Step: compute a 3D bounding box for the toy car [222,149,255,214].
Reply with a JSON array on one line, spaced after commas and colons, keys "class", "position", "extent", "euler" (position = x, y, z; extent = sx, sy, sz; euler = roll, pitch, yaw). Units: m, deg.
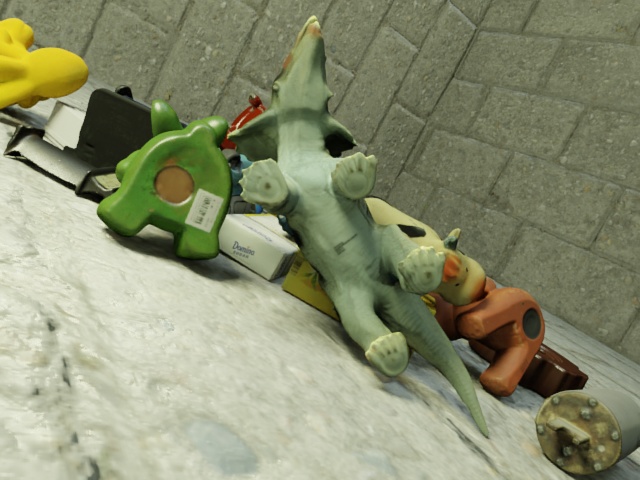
[{"class": "toy car", "position": [-0.133, -0.066, 0.725], "extent": [0.109, 0.102, 0.161], "euler": [-6, 5, 6]}]

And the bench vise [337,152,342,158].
[{"class": "bench vise", "position": [-0.051, -0.157, 1.090], "extent": [0.224, 0.240, 0.129], "euler": [-14, 2, 20]}]

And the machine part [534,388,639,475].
[{"class": "machine part", "position": [0.289, 0.195, 0.562], "extent": [0.079, 0.079, 0.243], "euler": [34, 9, 39]}]

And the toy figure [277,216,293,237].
[{"class": "toy figure", "position": [0.005, -0.028, 0.728], "extent": [0.154, 0.057, 0.064], "euler": [-8, 23, -38]}]

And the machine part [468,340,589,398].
[{"class": "machine part", "position": [0.323, 0.183, 0.832], "extent": [0.179, 0.056, 0.179], "euler": [28, 8, -4]}]

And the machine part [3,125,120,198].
[{"class": "machine part", "position": [-0.278, -0.081, 0.606], "extent": [0.139, 0.039, 0.084], "euler": [28, 16, -6]}]

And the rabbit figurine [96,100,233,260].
[{"class": "rabbit figurine", "position": [-0.165, -0.067, 0.574], "extent": [0.121, 0.159, 0.170], "euler": [13, -2, -24]}]

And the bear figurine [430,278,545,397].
[{"class": "bear figurine", "position": [0.185, 0.111, 0.709], "extent": [0.132, 0.120, 0.196], "euler": [-32, 17, -33]}]

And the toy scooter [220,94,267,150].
[{"class": "toy scooter", "position": [-0.106, -0.167, 0.914], "extent": [0.183, 0.135, 0.075], "euler": [20, 10, -42]}]

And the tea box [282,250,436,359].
[{"class": "tea box", "position": [0.050, 0.064, 0.646], "extent": [0.170, 0.068, 0.098], "euler": [29, 7, 8]}]

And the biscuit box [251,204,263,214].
[{"class": "biscuit box", "position": [-0.188, -0.101, 0.933], "extent": [0.203, 0.062, 0.059], "euler": [26, 9, -8]}]

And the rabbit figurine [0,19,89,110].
[{"class": "rabbit figurine", "position": [-0.418, -0.241, 0.755], "extent": [0.173, 0.121, 0.162], "euler": [9, 26, 14]}]

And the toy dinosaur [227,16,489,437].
[{"class": "toy dinosaur", "position": [0.030, -0.001, 0.532], "extent": [0.404, 0.131, 0.192], "euler": [62, 4, -11]}]

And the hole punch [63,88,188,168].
[{"class": "hole punch", "position": [-0.245, -0.126, 0.706], "extent": [0.142, 0.115, 0.092], "euler": [26, 14, 0]}]

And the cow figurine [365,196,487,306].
[{"class": "cow figurine", "position": [0.110, 0.010, 0.641], "extent": [0.195, 0.085, 0.127], "euler": [34, 2, 28]}]
